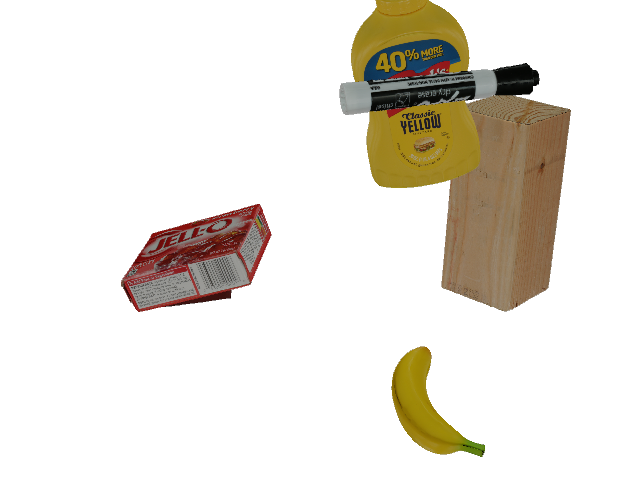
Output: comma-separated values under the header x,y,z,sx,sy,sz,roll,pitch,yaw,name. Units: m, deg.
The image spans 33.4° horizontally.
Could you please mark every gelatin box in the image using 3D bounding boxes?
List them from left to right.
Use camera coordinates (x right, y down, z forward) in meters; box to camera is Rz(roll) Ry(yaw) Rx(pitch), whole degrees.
x,y,z,sx,sy,sz,roll,pitch,yaw,name
-0.085,0.011,0.738,0.089,0.030,0.073,-14,23,17,gelatin box

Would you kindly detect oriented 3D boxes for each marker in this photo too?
x,y,z,sx,sy,sz,roll,pitch,yaw,name
0.072,-0.091,0.636,0.121,0.020,0.020,-8,1,-9,marker

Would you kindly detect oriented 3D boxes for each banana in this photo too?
x,y,z,sx,sy,sz,roll,pitch,yaw,name
0.109,0.171,1.135,0.069,0.037,0.198,11,25,-18,banana

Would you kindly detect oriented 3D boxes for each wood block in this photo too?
x,y,z,sx,sy,sz,roll,pitch,yaw,name
0.198,-0.042,1.145,0.090,0.206,0.090,21,28,37,wood block

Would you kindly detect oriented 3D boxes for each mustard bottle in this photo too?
x,y,z,sx,sy,sz,roll,pitch,yaw,name
0.076,-0.138,0.881,0.096,0.191,0.058,-10,35,4,mustard bottle

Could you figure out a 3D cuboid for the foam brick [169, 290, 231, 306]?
x,y,z,sx,sy,sz,roll,pitch,yaw,name
-0.134,0.031,1.092,0.078,0.051,0.053,-6,21,-20,foam brick
